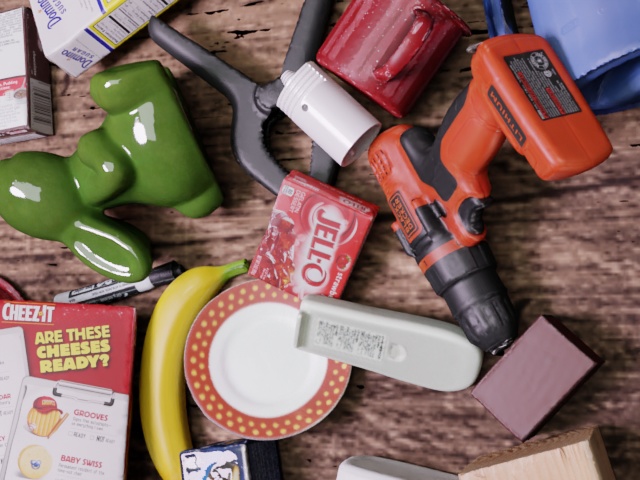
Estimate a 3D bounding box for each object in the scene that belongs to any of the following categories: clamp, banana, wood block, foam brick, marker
[{"bbox_3d":[-0.045,-0.114,0.848,0.165,0.036,0.210,-13,84,11],"label":"clamp"},{"bbox_3d":[-0.113,0.104,0.858,0.070,0.037,0.198,13,90,23],"label":"banana"},{"bbox_3d":[0.171,0.238,0.710,0.091,0.090,0.206,-19,82,16],"label":"wood block"},{"bbox_3d":[0.153,0.097,0.752,0.051,0.053,0.078,44,101,17],"label":"foam brick"},{"bbox_3d":[-0.167,0.040,0.893,0.121,0.020,0.020,-16,80,18],"label":"marker"}]

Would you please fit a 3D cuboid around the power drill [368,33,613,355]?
[{"bbox_3d":[0.114,-0.033,0.723,0.184,0.057,0.188,62,146,17],"label":"power drill"}]

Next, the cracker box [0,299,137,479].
[{"bbox_3d":[-0.232,0.157,0.840,0.164,0.072,0.214,4,80,-9],"label":"cracker box"}]

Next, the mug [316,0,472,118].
[{"bbox_3d":[0.053,-0.142,0.776,0.093,0.117,0.081,33,96,-16],"label":"mug"}]

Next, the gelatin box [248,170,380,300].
[{"bbox_3d":[-0.005,0.001,0.808,0.073,0.030,0.089,25,115,5],"label":"gelatin box"}]

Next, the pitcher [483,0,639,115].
[{"bbox_3d":[0.184,-0.212,0.736,0.149,0.145,0.243,-14,76,0],"label":"pitcher"}]

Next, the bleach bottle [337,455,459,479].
[{"bbox_3d":[0.042,0.291,0.773,0.103,0.068,0.251,10,91,20],"label":"bleach bottle"}]

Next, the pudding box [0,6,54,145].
[{"bbox_3d":[-0.286,-0.142,0.942,0.090,0.039,0.113,-8,81,20],"label":"pudding box"}]

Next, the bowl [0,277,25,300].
[{"bbox_3d":[-0.322,0.105,0.923,0.162,0.055,0.162,-1,86,21],"label":"bowl"}]

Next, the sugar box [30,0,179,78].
[{"bbox_3d":[-0.159,-0.222,0.888,0.176,0.048,0.093,-34,55,17],"label":"sugar box"}]
